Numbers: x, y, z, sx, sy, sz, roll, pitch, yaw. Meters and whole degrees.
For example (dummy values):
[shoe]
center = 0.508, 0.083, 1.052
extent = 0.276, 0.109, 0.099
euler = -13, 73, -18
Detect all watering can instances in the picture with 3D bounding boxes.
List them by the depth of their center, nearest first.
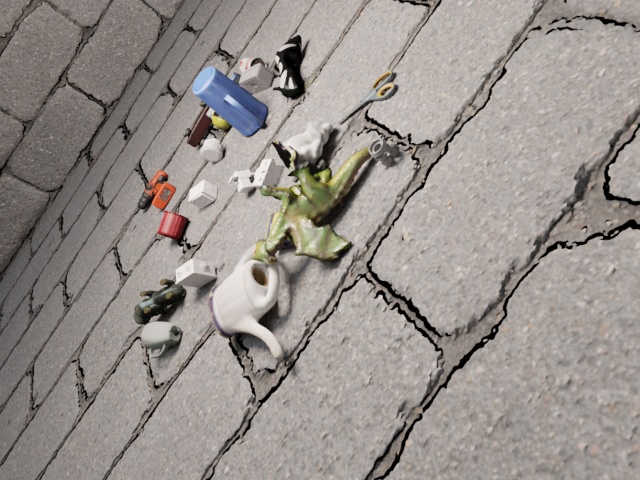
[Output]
[watering can]
center = -0.178, 0.170, 1.266
extent = 0.221, 0.103, 0.356
euler = -37, 42, 27

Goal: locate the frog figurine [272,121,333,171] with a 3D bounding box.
[frog figurine]
center = -0.032, -0.261, 1.430
extent = 0.161, 0.121, 0.138
euler = -31, 21, -22

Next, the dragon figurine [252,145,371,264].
[dragon figurine]
center = 0.004, -0.062, 1.240
extent = 0.408, 0.121, 0.246
euler = -24, 69, 11
